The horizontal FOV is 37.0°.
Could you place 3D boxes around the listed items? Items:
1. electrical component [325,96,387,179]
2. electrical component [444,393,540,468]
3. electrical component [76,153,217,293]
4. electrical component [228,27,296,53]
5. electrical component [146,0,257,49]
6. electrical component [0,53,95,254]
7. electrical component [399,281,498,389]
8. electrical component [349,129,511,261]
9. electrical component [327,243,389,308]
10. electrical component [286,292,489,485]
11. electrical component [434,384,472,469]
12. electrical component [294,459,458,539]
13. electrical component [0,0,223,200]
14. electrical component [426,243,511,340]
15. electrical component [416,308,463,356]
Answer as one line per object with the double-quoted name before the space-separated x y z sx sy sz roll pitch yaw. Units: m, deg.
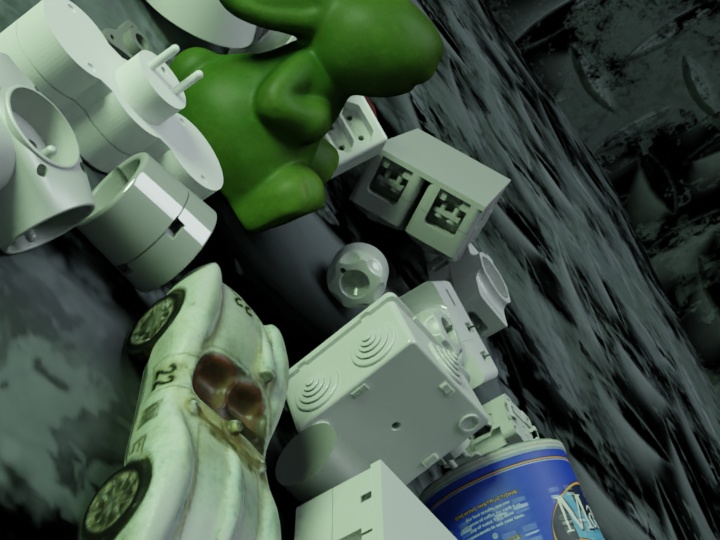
"electrical component" -0.022 -0.100 0.872 0.047 0.066 0.076 61 -11 5
"electrical component" 0.098 0.129 0.808 0.081 0.064 0.042 45 23 -37
"electrical component" -0.107 -0.025 0.532 0.047 0.055 0.055 46 22 -25
"electrical component" -0.055 -0.168 0.833 0.064 0.099 0.099 38 27 -34
"electrical component" -0.114 -0.211 0.781 0.099 0.064 0.099 21 21 -9
"electrical component" -0.158 -0.048 0.450 0.077 0.044 0.079 60 18 2
"electrical component" 0.062 0.058 0.850 0.089 0.050 0.056 62 18 10
"electrical component" 0.066 -0.070 0.976 0.105 0.060 0.186 30 17 7
"electrical component" 0.000 0.000 0.790 0.043 0.043 0.062 55 17 -12
"electrical component" 0.014 0.076 0.621 0.099 0.100 0.048 47 9 -33
"electrical component" 0.050 0.105 0.724 0.076 0.047 0.065 53 34 -19
"electrical component" 0.029 0.183 0.543 0.150 0.062 0.089 49 20 -27
"electrical component" -0.119 -0.092 0.575 0.138 0.074 0.052 46 22 -33
"electrical component" 0.103 0.020 1.007 0.050 0.056 0.089 47 21 -31
"electrical component" 0.038 0.058 0.767 0.043 0.062 0.043 50 19 -25
